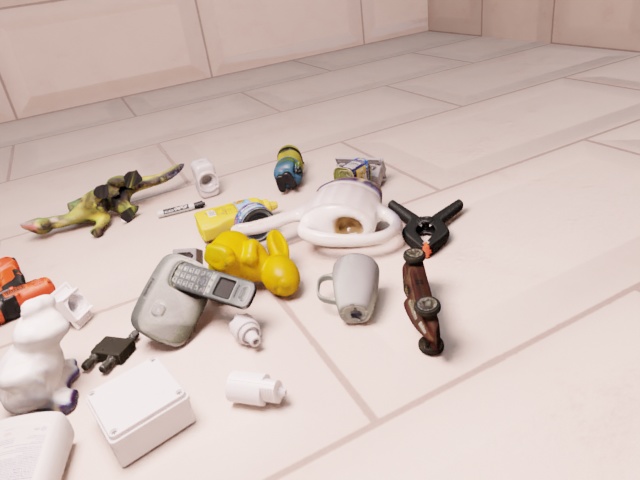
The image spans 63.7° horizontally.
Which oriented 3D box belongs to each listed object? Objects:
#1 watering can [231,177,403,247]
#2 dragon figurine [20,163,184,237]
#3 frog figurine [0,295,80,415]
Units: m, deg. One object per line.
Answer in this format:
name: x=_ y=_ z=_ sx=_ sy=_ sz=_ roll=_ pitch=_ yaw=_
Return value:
watering can: x=0.003 y=-0.055 z=1.096 sx=0.348 sy=0.102 sz=0.229 roll=4 pitch=29 yaw=12
dragon figurine: x=-0.575 y=-0.114 z=1.365 sx=0.243 sy=0.120 sz=0.417 roll=4 pitch=29 yaw=37
frog figurine: x=-0.423 y=0.167 z=0.755 sx=0.122 sy=0.156 sz=0.140 roll=-8 pitch=27 yaw=3
